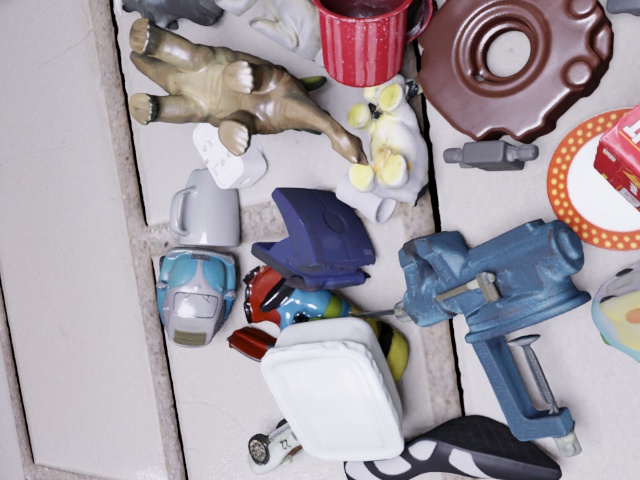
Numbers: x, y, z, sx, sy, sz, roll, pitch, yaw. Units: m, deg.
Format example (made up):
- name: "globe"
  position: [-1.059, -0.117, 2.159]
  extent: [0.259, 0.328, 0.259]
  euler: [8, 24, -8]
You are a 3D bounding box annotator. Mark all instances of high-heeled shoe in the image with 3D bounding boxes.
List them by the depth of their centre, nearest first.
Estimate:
- name: "high-heeled shoe"
  position: [0.132, 0.267, 0.601]
  extent: [0.249, 0.086, 0.145]
  euler: [9, 103, 38]

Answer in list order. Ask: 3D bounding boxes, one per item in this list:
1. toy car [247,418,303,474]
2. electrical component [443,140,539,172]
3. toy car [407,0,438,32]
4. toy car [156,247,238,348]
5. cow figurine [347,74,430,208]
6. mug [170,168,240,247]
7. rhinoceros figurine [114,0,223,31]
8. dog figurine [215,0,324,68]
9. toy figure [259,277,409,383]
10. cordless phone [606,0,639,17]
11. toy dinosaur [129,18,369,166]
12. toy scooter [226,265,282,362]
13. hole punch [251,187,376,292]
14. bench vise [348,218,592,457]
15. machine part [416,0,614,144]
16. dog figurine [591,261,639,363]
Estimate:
- name: "toy car"
  position: [-0.020, 0.245, 0.700]
  extent: [0.201, 0.073, 0.056]
  euler: [-42, 71, 30]
- name: "electrical component"
  position: [0.173, -0.081, 0.530]
  extent: [0.094, 0.063, 0.021]
  euler: [4, 89, 42]
- name: "toy car"
  position: [0.100, -0.308, 0.551]
  extent: [0.089, 0.053, 0.202]
  euler: [24, 105, 18]
- name: "toy car"
  position: [-0.175, 0.093, 0.733]
  extent: [0.109, 0.103, 0.161]
  euler: [11, 126, -12]
- name: "cow figurine"
  position: [0.081, -0.122, 0.579]
  extent: [0.068, 0.098, 0.167]
  euler: [-12, 71, 37]
- name: "mug"
  position: [-0.160, -0.045, 0.735]
  extent: [0.081, 0.109, 0.107]
  euler: [-2, 84, 39]
- name: "rhinoceros figurine"
  position: [-0.207, -0.340, 0.743]
  extent: [0.191, 0.073, 0.112]
  euler: [18, 118, 28]
- name: "dog figurine"
  position: [-0.002, -0.303, 0.585]
  extent: [0.172, 0.121, 0.190]
  euler: [37, 109, 13]
- name: "toy figure"
  position: [0.020, 0.106, 0.615]
  extent: [0.180, 0.082, 0.089]
  euler: [41, 128, -10]
- name: "cordless phone"
  position: [0.272, -0.240, 0.368]
  extent: [0.147, 0.184, 0.088]
  euler: [21, 85, 28]
- name: "toy dinosaur"
  position: [-0.122, -0.178, 0.628]
  extent: [0.472, 0.198, 0.105]
  euler: [31, 112, 30]
- name: "toy scooter"
  position: [-0.068, 0.107, 0.710]
  extent: [0.135, 0.075, 0.183]
  euler: [6, 104, 29]
- name: "hole punch"
  position: [-0.001, -0.002, 0.622]
  extent: [0.116, 0.142, 0.092]
  euler: [34, 110, 37]
- name: "bench vise"
  position: [0.172, 0.094, 0.528]
  extent: [0.224, 0.129, 0.240]
  euler: [-29, 77, 35]
- name: "machine part"
  position: [0.179, -0.180, 0.518]
  extent: [0.180, 0.056, 0.179]
  euler: [6, 100, 34]
- name: "dog figurine"
  position: [0.351, 0.101, 0.418]
  extent: [0.191, 0.108, 0.219]
  euler: [-33, 81, 28]
